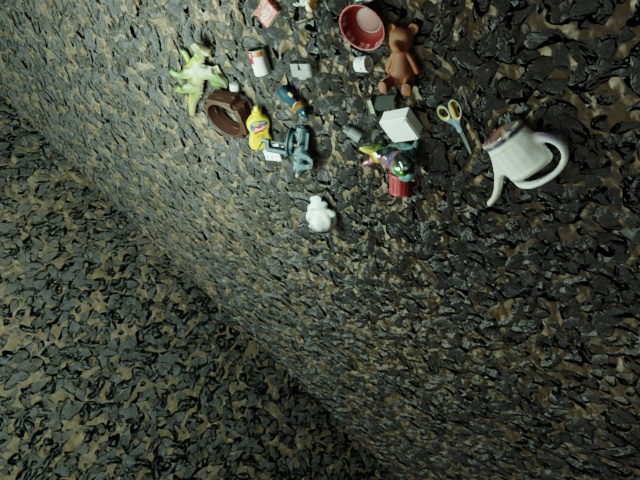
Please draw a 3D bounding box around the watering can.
[{"bbox_3d":[0.600,-0.242,1.619,0.224,0.106,0.342,48,142,-4],"label":"watering can"}]

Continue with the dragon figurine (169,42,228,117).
[{"bbox_3d":[-0.507,-0.680,2.227,0.243,0.125,0.400,18,145,18],"label":"dragon figurine"}]

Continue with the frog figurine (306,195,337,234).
[{"bbox_3d":[0.007,-0.114,2.266,0.137,0.125,0.156,-1,122,1],"label":"frog figurine"}]
